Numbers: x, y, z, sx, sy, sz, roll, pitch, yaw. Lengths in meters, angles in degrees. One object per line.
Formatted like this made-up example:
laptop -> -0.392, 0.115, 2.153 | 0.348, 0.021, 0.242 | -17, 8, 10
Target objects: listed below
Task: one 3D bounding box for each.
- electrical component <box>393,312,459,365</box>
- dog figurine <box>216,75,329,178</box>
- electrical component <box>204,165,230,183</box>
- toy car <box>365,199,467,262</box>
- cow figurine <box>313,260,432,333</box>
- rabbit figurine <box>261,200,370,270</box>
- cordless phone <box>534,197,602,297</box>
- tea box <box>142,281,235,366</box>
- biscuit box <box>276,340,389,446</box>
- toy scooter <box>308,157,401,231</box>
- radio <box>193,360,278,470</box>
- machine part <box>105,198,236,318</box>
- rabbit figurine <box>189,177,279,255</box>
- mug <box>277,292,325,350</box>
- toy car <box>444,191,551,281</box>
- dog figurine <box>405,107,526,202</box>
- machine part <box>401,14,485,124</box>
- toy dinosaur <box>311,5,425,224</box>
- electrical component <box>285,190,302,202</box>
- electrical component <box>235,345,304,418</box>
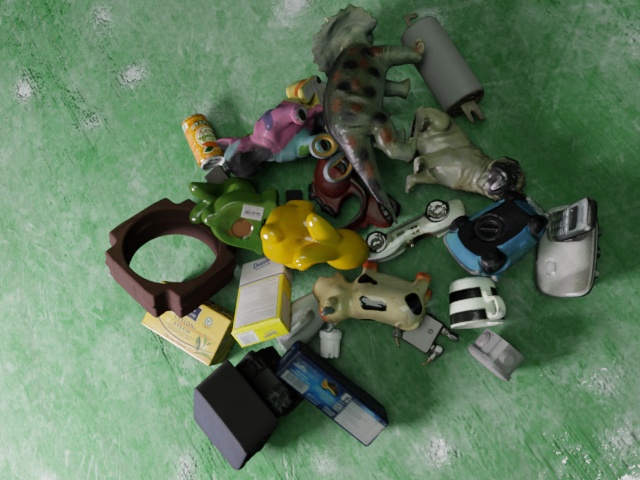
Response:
electrical component -> 0.175, 0.164, 0.919 | 0.102, 0.045, 0.078 | 38, 96, 18
dog figurine -> -0.088, -0.202, 1.015 | 0.219, 0.108, 0.191 | -14, 43, 33
electrical component -> -0.198, -0.115, 1.080 | 0.094, 0.021, 0.063 | -41, 74, 7
toy car -> 0.159, -0.012, 0.932 | 0.202, 0.073, 0.056 | -28, 75, 11
cow figurine -> 0.081, 0.102, 0.904 | 0.195, 0.085, 0.127 | 12, 52, 18
rabbit figurine -> -0.002, -0.003, 0.890 | 0.173, 0.162, 0.122 | 17, 86, 10
cordless phone -> 0.384, 0.013, 0.805 | 0.089, 0.184, 0.146 | 6, 84, 13
tea box -> -0.244, 0.157, 1.033 | 0.170, 0.068, 0.098 | 25, 91, 19
biscuit box -> 0.020, 0.255, 0.906 | 0.202, 0.063, 0.059 | 40, 96, -6
toy scooter -> 0.042, -0.065, 0.976 | 0.184, 0.075, 0.135 | 43, 96, 13
radio -> -0.147, 0.302, 0.905 | 0.073, 0.229, 0.131 | -37, 74, -28
machine part -> -0.273, 0.032, 1.001 | 0.201, 0.087, 0.201 | 38, 56, 18
rabbit figurine -> -0.161, -0.059, 0.994 | 0.159, 0.170, 0.121 | 0, 118, -11
mug -> -0.033, 0.139, 0.956 | 0.107, 0.109, 0.081 | -41, 82, -3
toy car -> 0.290, 0.001, 0.876 | 0.162, 0.102, 0.109 | -34, 53, -1
dog figurine -> 0.251, -0.150, 0.924 | 0.191, 0.121, 0.172 | 5, 79, -1
machine part -> 0.216, -0.307, 0.954 | 0.079, 0.079, 0.243 | -30, 76, 11
toy dinosaur -> 0.067, -0.235, 0.911 | 0.192, 0.131, 0.405 | 8, 68, -4
electrical component -> -0.049, -0.039, 1.008 | 0.075, 0.047, 0.119 | 2, 84, 7
electrical component -> -0.079, 0.244, 0.937 | 0.058, 0.134, 0.115 | -45, 76, 6
